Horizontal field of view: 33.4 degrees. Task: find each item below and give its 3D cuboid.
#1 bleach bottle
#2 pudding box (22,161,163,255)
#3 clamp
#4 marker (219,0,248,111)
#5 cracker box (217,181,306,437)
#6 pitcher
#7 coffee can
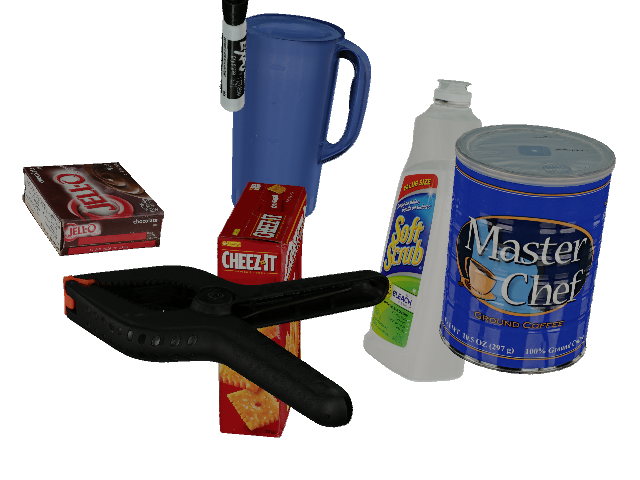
[{"bbox_3d":[0.094,-0.012,0.916,0.068,0.251,0.103,-1,15,-25],"label":"bleach bottle"},{"bbox_3d":[-0.198,-0.029,0.921,0.089,0.039,0.114,-5,27,-32],"label":"pudding box"},{"bbox_3d":[-0.059,0.047,0.682,0.210,0.036,0.164,11,26,15],"label":"clamp"},{"bbox_3d":[-0.063,-0.139,0.776,0.020,0.020,0.121,0,-32,-6],"label":"marker"},{"bbox_3d":[-0.057,0.067,1.093,0.072,0.214,0.164,4,23,5],"label":"cracker box"},{"bbox_3d":[-0.038,-0.148,1.309,0.144,0.243,0.149,-6,27,-25],"label":"pitcher"},{"bbox_3d":[0.136,0.004,0.719,0.103,0.140,0.103,2,24,-1],"label":"coffee can"}]
